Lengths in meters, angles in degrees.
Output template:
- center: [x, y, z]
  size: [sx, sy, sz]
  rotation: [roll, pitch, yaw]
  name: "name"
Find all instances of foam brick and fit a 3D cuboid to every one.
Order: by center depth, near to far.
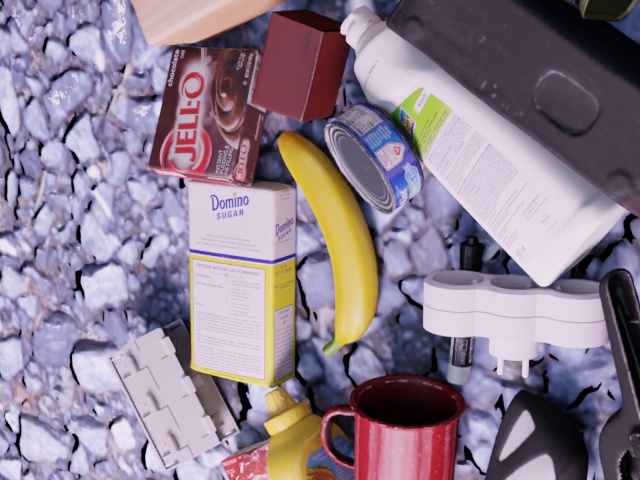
- center: [-0.014, -0.142, 0.865]
  size: [0.053, 0.051, 0.078]
  rotation: [26, 113, 24]
  name: "foam brick"

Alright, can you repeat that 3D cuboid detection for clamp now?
- center: [0.233, 0.131, 0.746]
  size: [0.165, 0.036, 0.210]
  rotation: [55, 153, 37]
  name: "clamp"

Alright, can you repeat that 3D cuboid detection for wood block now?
- center: [-0.051, -0.236, 0.844]
  size: [0.206, 0.090, 0.090]
  rotation: [-20, 90, 33]
  name: "wood block"

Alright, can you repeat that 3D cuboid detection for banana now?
- center: [0.011, 0.003, 0.888]
  size: [0.070, 0.037, 0.198]
  rotation: [-8, 96, 26]
  name: "banana"

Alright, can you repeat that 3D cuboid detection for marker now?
- center: [0.116, 0.056, 0.848]
  size: [0.020, 0.020, 0.121]
  rotation: [12, 106, 29]
  name: "marker"

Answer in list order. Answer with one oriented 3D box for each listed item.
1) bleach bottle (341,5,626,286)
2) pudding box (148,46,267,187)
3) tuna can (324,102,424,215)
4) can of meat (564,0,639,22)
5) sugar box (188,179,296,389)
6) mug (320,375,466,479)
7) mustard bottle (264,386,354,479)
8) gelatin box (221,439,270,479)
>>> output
- center: [0.110, -0.087, 0.787]
  size: [0.251, 0.067, 0.103]
  rotation: [48, 141, 16]
  name: "bleach bottle"
- center: [-0.092, -0.106, 0.910]
  size: [0.090, 0.039, 0.113]
  rotation: [9, 83, 30]
  name: "pudding box"
- center: [0.042, -0.064, 0.829]
  size: [0.033, 0.086, 0.086]
  rotation: [-36, 77, -12]
  name: "tuna can"
- center: [0.170, -0.192, 0.711]
  size: [0.084, 0.101, 0.057]
  rotation: [39, 117, 22]
  name: "can of meat"
- center: [-0.068, 0.035, 0.944]
  size: [0.093, 0.048, 0.176]
  rotation: [8, 101, 30]
  name: "sugar box"
- center: [0.057, 0.164, 0.864]
  size: [0.117, 0.093, 0.081]
  rotation: [5, 109, 11]
  name: "mug"
- center: [0.005, 0.212, 0.906]
  size: [0.058, 0.096, 0.191]
  rotation: [-32, 84, 34]
  name: "mustard bottle"
- center: [-0.039, 0.219, 0.974]
  size: [0.089, 0.030, 0.073]
  rotation: [-27, 86, 33]
  name: "gelatin box"
